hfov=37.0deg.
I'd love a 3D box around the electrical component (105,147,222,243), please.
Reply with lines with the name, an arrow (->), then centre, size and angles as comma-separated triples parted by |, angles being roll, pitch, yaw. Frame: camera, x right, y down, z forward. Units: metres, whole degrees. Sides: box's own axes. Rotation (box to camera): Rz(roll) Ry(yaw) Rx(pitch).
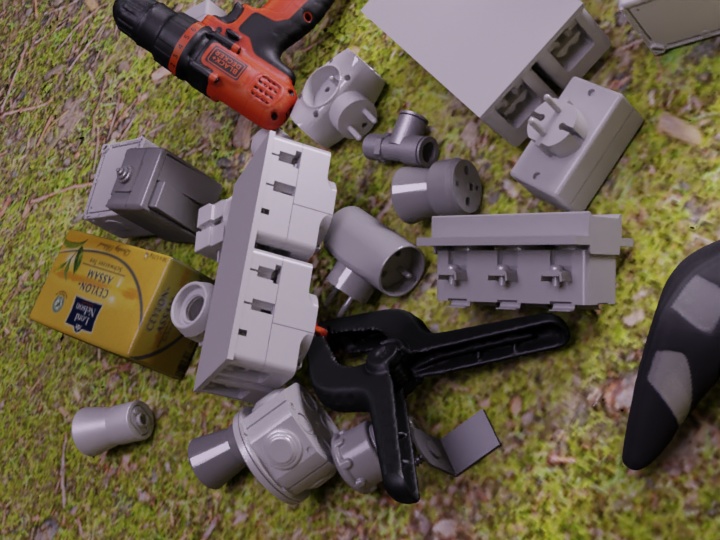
electrical component -> -0.180, -0.070, 0.981 | 0.061, 0.096, 0.061 | 4, 70, 41

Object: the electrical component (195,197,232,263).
electrical component -> -0.112, -0.037, 0.943 | 0.055, 0.048, 0.066 | -23, 55, 39

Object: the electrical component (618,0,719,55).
electrical component -> 0.231, -0.198, 0.727 | 0.096, 0.062, 0.061 | -11, 61, 36

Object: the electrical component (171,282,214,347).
electrical component -> -0.126, 0.039, 0.906 | 0.066, 0.055, 0.048 | -22, 55, 31

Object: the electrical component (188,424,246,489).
electrical component -> -0.096, 0.138, 0.841 | 0.065, 0.044, 0.044 | -31, 51, 19

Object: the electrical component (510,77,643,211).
electrical component -> 0.140, -0.093, 0.738 | 0.047, 0.076, 0.083 | 34, 92, 45

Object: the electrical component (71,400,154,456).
electrical component -> -0.214, 0.136, 0.941 | 0.065, 0.044, 0.044 | -16, 58, 28

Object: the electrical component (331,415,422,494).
electrical component -> 0.014, 0.124, 0.753 | 0.062, 0.048, 0.048 | -32, 50, 14

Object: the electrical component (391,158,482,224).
electrical component -> 0.058, -0.060, 0.812 | 0.055, 0.045, 0.045 | -6, 64, 37

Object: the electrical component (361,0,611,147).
electrical component -> 0.095, -0.188, 0.837 | 0.105, 0.060, 0.186 | -48, 46, 10

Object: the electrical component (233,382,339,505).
electrical component -> -0.051, 0.125, 0.782 | 0.051, 0.080, 0.080 | -37, 49, 12

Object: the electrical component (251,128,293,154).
electrical component -> -0.068, -0.100, 0.943 | 0.044, 0.044, 0.065 | -53, 41, 5

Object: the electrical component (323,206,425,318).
electrical component -> 0.000, 0.000, 0.830 | 0.077, 0.043, 0.079 | 37, 94, 45

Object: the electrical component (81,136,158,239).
electrical component -> -0.217, -0.083, 1.043 | 0.062, 0.061, 0.096 | -4, 65, 39

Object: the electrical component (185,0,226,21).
electrical component -> -0.135, -0.197, 1.019 | 0.047, 0.083, 0.075 | -18, 57, 32

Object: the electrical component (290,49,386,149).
electrical component -> -0.011, -0.137, 0.911 | 0.077, 0.044, 0.079 | -48, 46, 10

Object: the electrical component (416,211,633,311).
electrical component -> 0.110, -0.006, 0.724 | 0.121, 0.079, 0.063 | 1, 90, 40

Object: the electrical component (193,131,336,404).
electrical component -> -0.072, 0.002, 0.844 | 0.105, 0.060, 0.186 | 138, 143, -61
